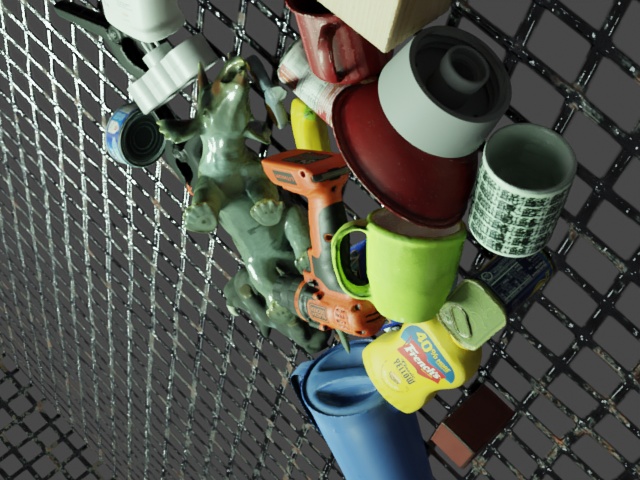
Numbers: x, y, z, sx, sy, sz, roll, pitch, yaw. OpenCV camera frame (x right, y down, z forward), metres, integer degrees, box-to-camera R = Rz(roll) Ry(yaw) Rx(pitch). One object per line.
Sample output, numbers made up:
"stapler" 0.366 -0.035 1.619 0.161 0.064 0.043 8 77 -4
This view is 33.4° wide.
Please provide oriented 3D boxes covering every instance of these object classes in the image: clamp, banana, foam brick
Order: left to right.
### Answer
"clamp" -0.249 -0.276 1.347 0.210 0.036 0.165 45 146 6
"clamp" -0.185 -0.132 1.416 0.120 0.039 0.171 40 150 23
"banana" -0.008 -0.095 1.170 0.037 0.069 0.198 -3 144 8
"foam brick" 0.177 0.215 1.234 0.051 0.078 0.053 44 149 18

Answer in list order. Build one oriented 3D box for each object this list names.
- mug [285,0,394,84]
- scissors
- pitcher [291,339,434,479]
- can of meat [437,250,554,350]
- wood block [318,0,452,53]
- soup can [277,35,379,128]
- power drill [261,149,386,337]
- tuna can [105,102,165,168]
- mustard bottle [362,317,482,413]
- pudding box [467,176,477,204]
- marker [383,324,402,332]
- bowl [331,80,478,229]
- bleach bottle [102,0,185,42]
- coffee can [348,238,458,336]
"mug" 0.020 -0.189 0.967 0.093 0.117 0.081 -2 135 16
"scissors" -0.056 -0.170 1.129 0.096 0.016 0.202 62 175 7
"pitcher" 0.064 0.255 1.402 0.149 0.145 0.243 -111 0 -55
"can of meat" 0.172 0.051 1.042 0.057 0.083 0.102 47 152 9
"wood block" 0.066 -0.261 0.830 0.091 0.090 0.206 42 150 18
"soup can" 0.015 -0.153 1.057 0.102 0.068 0.068 44 151 16
"power drill" -0.007 0.001 1.113 0.185 0.057 0.187 12 119 55
"tuna can" -0.247 -0.142 1.449 0.034 0.086 0.086 22 140 41
"mustard bottle" 0.128 0.126 1.206 0.096 0.058 0.192 55 142 5
"pudding box" 0.098 -0.065 1.067 0.113 0.039 0.090 49 152 10
"marker" 0.102 0.118 1.296 0.121 0.020 0.020 38 149 25
"bowl" 0.089 -0.091 0.957 0.162 0.161 0.055 51 127 3
"bleach bottle" -0.217 -0.351 1.185 0.103 0.068 0.251 32 144 33
"coffee can" 0.072 0.044 1.165 0.103 0.102 0.140 54 153 -3
